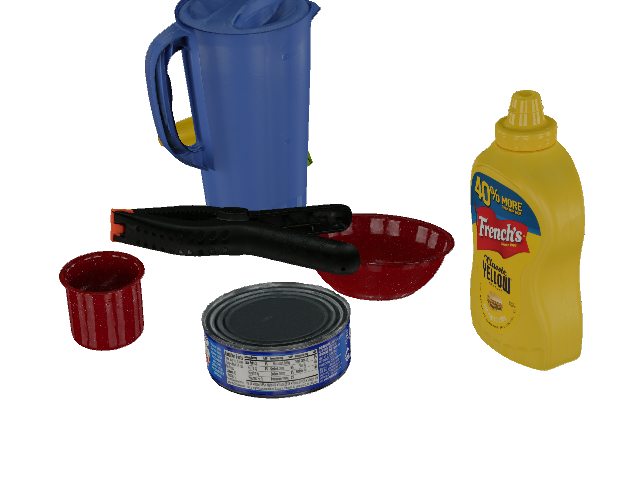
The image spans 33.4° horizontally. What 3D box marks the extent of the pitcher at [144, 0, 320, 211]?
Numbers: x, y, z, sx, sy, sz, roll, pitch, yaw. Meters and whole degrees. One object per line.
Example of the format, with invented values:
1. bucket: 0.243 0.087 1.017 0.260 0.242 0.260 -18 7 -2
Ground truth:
1. pitcher: -0.081 -0.127 1.083 0.149 0.243 0.145 5 35 10

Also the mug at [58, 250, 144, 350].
1. mug: -0.250 0.065 1.199 0.117 0.081 0.093 23 36 35

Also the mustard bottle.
1. mustard bottle: 0.142 -0.011 0.742 0.058 0.192 0.096 -16 29 -21

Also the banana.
1. banana: -0.097 -0.133 1.298 0.198 0.037 0.069 7 41 15

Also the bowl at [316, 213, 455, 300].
1. bowl: 0.057 0.021 1.103 0.162 0.055 0.162 2 18 -1

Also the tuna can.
1. tuna can: -0.025 0.056 0.616 0.086 0.034 0.086 -2 22 1

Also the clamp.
1. clamp: -0.066 -0.005 0.869 0.210 0.036 0.164 1 13 -8
